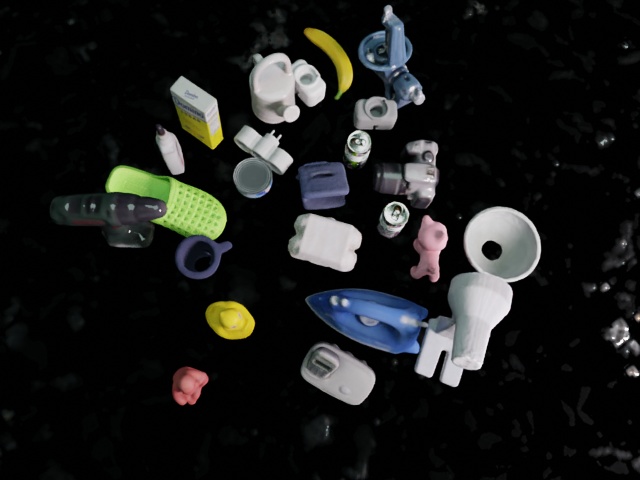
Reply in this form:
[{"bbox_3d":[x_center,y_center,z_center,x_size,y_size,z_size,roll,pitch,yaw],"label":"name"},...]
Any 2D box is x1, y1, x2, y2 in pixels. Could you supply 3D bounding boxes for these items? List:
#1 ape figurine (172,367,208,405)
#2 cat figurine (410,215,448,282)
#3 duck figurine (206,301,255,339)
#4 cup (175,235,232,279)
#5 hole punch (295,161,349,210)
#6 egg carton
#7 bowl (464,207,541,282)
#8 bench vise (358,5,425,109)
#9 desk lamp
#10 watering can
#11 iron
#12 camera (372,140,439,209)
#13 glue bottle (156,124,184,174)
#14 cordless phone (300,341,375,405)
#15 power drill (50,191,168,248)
[{"bbox_3d":[-0.262,0.287,1.137,0.078,0.092,0.076,-25,79,-9],"label":"ape figurine"},{"bbox_3d":[0.238,0.017,1.219,0.067,0.118,0.128,5,76,-2],"label":"cat figurine"},{"bbox_3d":[-0.187,0.161,1.176,0.104,0.086,0.077,24,76,3],"label":"duck figurine"},{"bbox_3d":[-0.237,0.037,1.199,0.118,0.095,0.091,-23,78,-8],"label":"cup"},{"bbox_3d":[0.004,-0.127,1.255,0.108,0.091,0.101,-7,77,-5],"label":"hole punch"},{"bbox_3d":[0.011,0.004,1.234,0.150,0.069,0.107,15,76,1],"label":"egg carton"},{"bbox_3d":[0.387,0.016,1.250,0.167,0.075,0.167,1,76,-3],"label":"bowl"},{"bbox_3d":[0.175,-0.408,1.267,0.207,0.220,0.121,38,77,6],"label":"bench vise"},{"bbox_3d":[0.285,0.180,1.132,0.118,0.213,0.203,19,76,2],"label":"desk lamp"},{"bbox_3d":[-0.098,-0.335,1.247,0.173,0.194,0.101,39,77,7],"label":"watering can"},{"bbox_3d":[0.095,0.149,1.166,0.258,0.141,0.119,15,76,1],"label":"iron"},{"bbox_3d":[0.189,-0.153,1.267,0.137,0.101,0.143,5,76,-2],"label":"camera"},{"bbox_3d":[-0.323,-0.202,1.212,0.037,0.173,0.078,-16,77,-6],"label":"glue bottle"},{"bbox_3d":[0.039,0.257,1.114,0.147,0.185,0.094,25,76,3],"label":"cordless phone"},{"bbox_3d":[-0.403,-0.044,1.150,0.229,0.208,0.075,1,76,-3],"label":"power drill"}]
